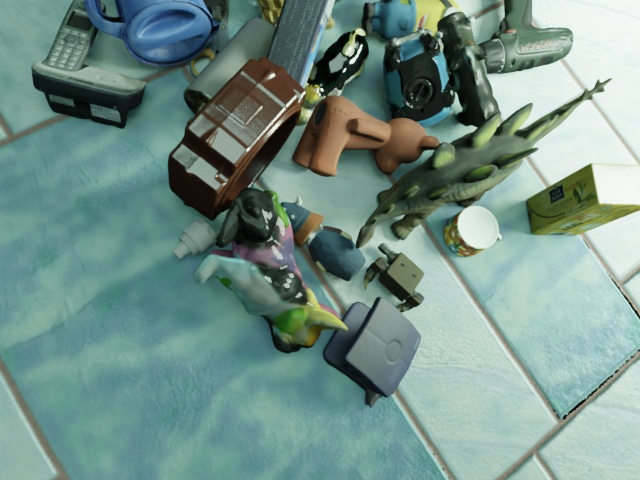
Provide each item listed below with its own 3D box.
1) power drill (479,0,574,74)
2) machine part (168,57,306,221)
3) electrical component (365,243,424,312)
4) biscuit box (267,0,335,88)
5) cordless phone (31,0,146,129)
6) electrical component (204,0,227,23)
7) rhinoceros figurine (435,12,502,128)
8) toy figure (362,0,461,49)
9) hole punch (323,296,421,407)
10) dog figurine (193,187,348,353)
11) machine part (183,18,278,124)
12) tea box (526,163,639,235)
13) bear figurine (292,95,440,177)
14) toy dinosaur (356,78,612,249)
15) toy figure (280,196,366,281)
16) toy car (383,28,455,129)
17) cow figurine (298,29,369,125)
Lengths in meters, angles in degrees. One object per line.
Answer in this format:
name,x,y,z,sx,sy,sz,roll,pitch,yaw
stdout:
power drill,0.336,-0.402,0.981,0.232,0.086,0.207,-4,71,-6
machine part,-0.113,-0.133,0.742,0.087,0.201,0.201,38,70,-4
electrical component,0.115,0.062,0.823,0.102,0.045,0.078,39,42,-2
biscuit box,-0.027,-0.313,0.784,0.063,0.059,0.202,22,103,5
cordless phone,-0.326,-0.272,0.799,0.147,0.088,0.184,12,68,-9
electrical component,-0.187,-0.389,0.881,0.063,0.021,0.094,-11,68,8
rhinoceros figurine,0.241,-0.277,0.889,0.073,0.112,0.190,-18,99,17
toy figure,0.163,-0.390,0.940,0.180,0.082,0.089,1,67,-8
hole punch,0.083,0.152,0.767,0.116,0.092,0.142,35,67,-5
dog figurine,-0.050,0.049,0.751,0.219,0.108,0.191,29,88,-8
machine part,-0.128,-0.256,0.820,0.079,0.079,0.243,34,69,-2
tea box,0.421,-0.060,0.856,0.098,0.169,0.068,0,74,-14
bear figurine,0.074,-0.144,0.837,0.196,0.120,0.132,18,100,-27
toy dinosaur,0.243,-0.118,0.819,0.471,0.198,0.105,-33,87,-17
toy figure,-0.003,-0.001,0.806,0.154,0.057,0.064,40,65,6
toy car,0.151,-0.268,0.887,0.109,0.103,0.161,-21,123,5
cow figurine,0.016,-0.259,0.861,0.068,0.098,0.167,38,76,-4
